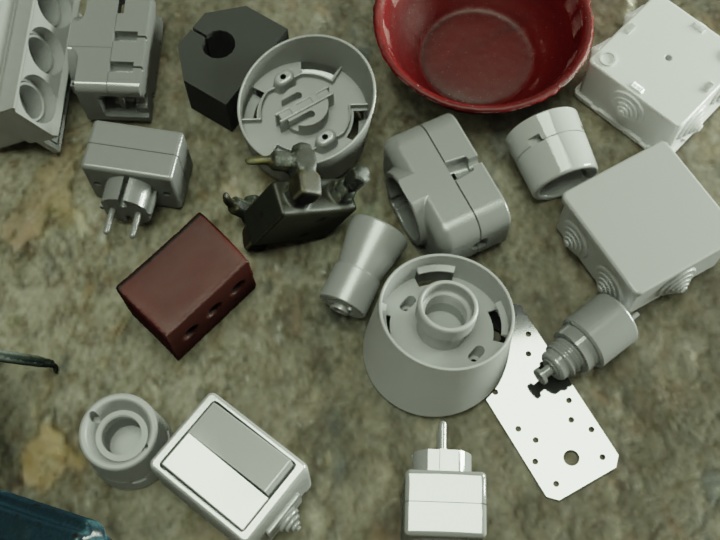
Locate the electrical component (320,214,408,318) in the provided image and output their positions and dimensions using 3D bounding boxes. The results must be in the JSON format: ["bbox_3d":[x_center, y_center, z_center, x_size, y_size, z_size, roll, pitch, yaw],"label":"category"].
[{"bbox_3d":[0.000,0.000,0.742,0.044,0.044,0.065,23,74,10],"label":"electrical component"}]

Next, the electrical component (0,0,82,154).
[{"bbox_3d":[-0.252,-0.154,0.792,0.063,0.079,0.121,-11,64,27],"label":"electrical component"}]

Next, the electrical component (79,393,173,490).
[{"bbox_3d":[-0.151,0.109,0.693,0.055,0.047,0.055,0,67,0],"label":"electrical component"}]

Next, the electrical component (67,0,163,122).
[{"bbox_3d":[-0.184,-0.161,0.805,0.056,0.050,0.089,2,68,1],"label":"electrical component"}]

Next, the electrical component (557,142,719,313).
[{"bbox_3d":[0.196,-0.027,0.746,0.100,0.048,0.099,-28,68,-12],"label":"electrical component"}]

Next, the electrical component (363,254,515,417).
[{"bbox_3d":[0.054,0.041,0.721,0.099,0.064,0.099,3,56,-4],"label":"electrical component"}]

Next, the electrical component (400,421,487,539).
[{"bbox_3d":[0.050,0.132,0.663,0.047,0.083,0.075,2,67,1],"label":"electrical component"}]

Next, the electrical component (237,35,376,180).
[{"bbox_3d":[-0.038,-0.113,0.776,0.099,0.064,0.099,0,68,-1],"label":"electrical component"}]

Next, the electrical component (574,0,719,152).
[{"bbox_3d":[0.223,-0.144,0.797,0.100,0.048,0.100,41,73,16],"label":"electrical component"}]

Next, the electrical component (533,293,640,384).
[{"bbox_3d":[0.150,0.049,0.720,0.078,0.040,0.040,-35,71,-13],"label":"electrical component"}]

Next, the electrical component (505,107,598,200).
[{"bbox_3d":[0.138,-0.082,0.769,0.055,0.055,0.047,-18,72,-7],"label":"electrical component"}]

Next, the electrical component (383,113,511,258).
[{"bbox_3d":[0.056,-0.054,0.757,0.059,0.053,0.095,-24,69,-9],"label":"electrical component"}]

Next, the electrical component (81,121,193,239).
[{"bbox_3d":[-0.162,-0.058,0.763,0.066,0.047,0.076,9,68,4],"label":"electrical component"}]

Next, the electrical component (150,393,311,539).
[{"bbox_3d":[-0.075,0.131,0.676,0.096,0.061,0.061,35,72,14],"label":"electrical component"}]
